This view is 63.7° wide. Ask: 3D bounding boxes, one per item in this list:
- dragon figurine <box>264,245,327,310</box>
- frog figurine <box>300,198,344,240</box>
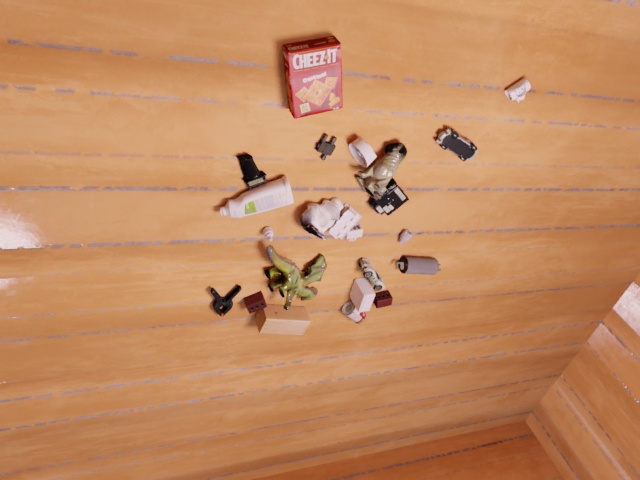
[{"bbox_3d":[-0.084,0.126,2.050,0.245,0.124,0.400,-28,139,-23],"label":"dragon figurine"},{"bbox_3d":[0.006,-0.095,1.894,0.135,0.123,0.161,38,72,-33],"label":"frog figurine"}]
